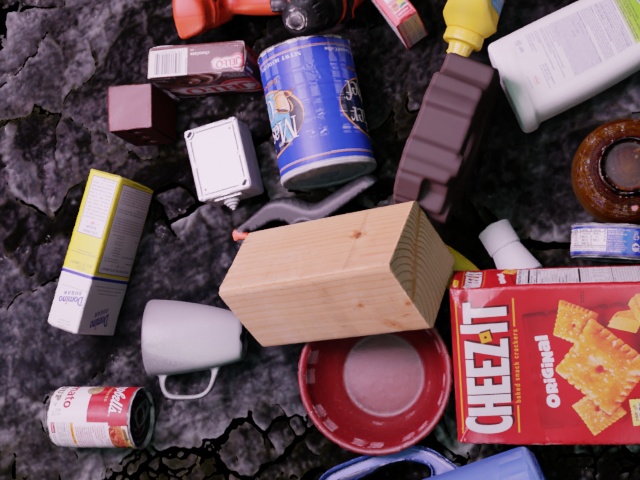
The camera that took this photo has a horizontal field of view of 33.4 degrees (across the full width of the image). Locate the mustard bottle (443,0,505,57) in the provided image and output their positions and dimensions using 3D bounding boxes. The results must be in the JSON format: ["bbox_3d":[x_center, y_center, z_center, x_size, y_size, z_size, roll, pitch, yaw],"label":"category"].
[{"bbox_3d":[0.172,-0.273,1.104,0.058,0.096,0.191,19,90,16],"label":"mustard bottle"}]

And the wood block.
[{"bbox_3d":[0.015,0.037,1.060,0.207,0.090,0.090,-10,40,36],"label":"wood block"}]

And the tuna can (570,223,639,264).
[{"bbox_3d":[0.290,0.004,1.049,0.086,0.086,0.034,3,87,15],"label":"tuna can"}]

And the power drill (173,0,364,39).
[{"bbox_3d":[-0.057,-0.248,1.131,0.188,0.184,0.057,3,112,20],"label":"power drill"}]

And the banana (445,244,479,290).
[{"bbox_3d":[0.135,0.048,1.100,0.069,0.037,0.198,-40,84,-7],"label":"banana"}]

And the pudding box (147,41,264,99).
[{"bbox_3d":[-0.121,-0.186,1.176,0.114,0.090,0.039,0,82,15],"label":"pudding box"}]

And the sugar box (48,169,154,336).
[{"bbox_3d":[-0.242,0.016,1.185,0.048,0.093,0.176,18,88,16],"label":"sugar box"}]

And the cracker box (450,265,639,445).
[{"bbox_3d":[0.237,0.112,1.033,0.214,0.072,0.164,-2,103,12],"label":"cracker box"}]

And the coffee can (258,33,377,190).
[{"bbox_3d":[-0.004,-0.134,1.133,0.103,0.102,0.140,-13,81,13],"label":"coffee can"}]

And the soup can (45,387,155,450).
[{"bbox_3d":[-0.242,0.196,1.178,0.102,0.068,0.068,-2,84,15],"label":"soup can"}]

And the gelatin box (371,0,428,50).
[{"bbox_3d":[0.078,-0.249,1.130,0.030,0.089,0.073,-37,77,8],"label":"gelatin box"}]

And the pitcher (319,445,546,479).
[{"bbox_3d":[0.111,0.286,1.050,0.243,0.145,0.149,-24,104,7],"label":"pitcher"}]

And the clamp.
[{"bbox_3d":[-0.008,0.001,1.154,0.172,0.039,0.120,-11,87,20],"label":"clamp"}]

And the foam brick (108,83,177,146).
[{"bbox_3d":[-0.198,-0.140,1.198,0.053,0.078,0.051,-3,82,14],"label":"foam brick"}]

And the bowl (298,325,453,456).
[{"bbox_3d":[0.061,0.140,1.110,0.162,0.055,0.162,-2,83,15],"label":"bowl"}]

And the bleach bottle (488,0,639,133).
[{"bbox_3d":[0.304,-0.206,1.081,0.251,0.068,0.102,-24,79,9],"label":"bleach bottle"}]
